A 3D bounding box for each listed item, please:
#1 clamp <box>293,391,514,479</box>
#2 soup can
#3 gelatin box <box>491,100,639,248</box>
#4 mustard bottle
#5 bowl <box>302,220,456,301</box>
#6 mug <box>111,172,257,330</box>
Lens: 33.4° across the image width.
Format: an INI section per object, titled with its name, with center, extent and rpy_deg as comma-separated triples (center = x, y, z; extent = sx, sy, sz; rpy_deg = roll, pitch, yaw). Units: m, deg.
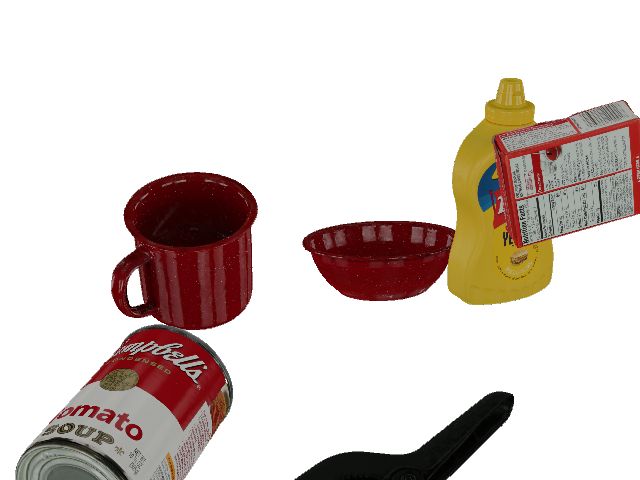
[clamp]
center = 0.060, 0.161, 0.691
extent = 0.210, 0.036, 0.164
rpy_deg = -5, 28, -3
[soup can]
center = -0.094, 0.096, 0.525
extent = 0.069, 0.068, 0.102
rpy_deg = 0, 26, 22
[gelatin box]
center = 0.159, -0.042, 0.681
extent = 0.089, 0.073, 0.030
rpy_deg = -15, 35, 1
[mustard bottle]
center = 0.158, -0.044, 0.914
extent = 0.096, 0.192, 0.058
rpy_deg = -11, 24, -22
[bowl]
center = 0.063, 0.023, 1.086
extent = 0.162, 0.055, 0.162
rpy_deg = -3, 13, 1
[mug]
center = -0.099, 0.015, 0.760
extent = 0.093, 0.081, 0.117
rpy_deg = 29, 47, 31
